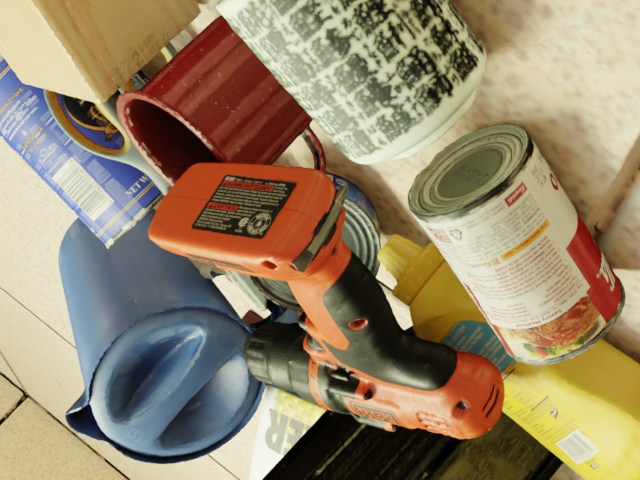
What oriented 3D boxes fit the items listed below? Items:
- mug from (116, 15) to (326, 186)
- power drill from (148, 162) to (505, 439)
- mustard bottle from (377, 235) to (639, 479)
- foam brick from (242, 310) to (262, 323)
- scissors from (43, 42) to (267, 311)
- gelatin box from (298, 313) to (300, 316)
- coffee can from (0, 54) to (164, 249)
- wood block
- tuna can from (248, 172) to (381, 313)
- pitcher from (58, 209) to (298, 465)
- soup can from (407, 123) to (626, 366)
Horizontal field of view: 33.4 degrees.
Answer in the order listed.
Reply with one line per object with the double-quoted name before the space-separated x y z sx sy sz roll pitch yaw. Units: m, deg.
"mug" -0.045 -0.066 0.607 0.117 0.081 0.093 42 158 -2
"power drill" -0.009 0.036 0.585 0.185 0.057 0.187 5 147 41
"mustard bottle" 0.113 0.062 0.618 0.192 0.058 0.096 38 156 8
"foam brick" -0.071 0.116 0.995 0.053 0.078 0.051 37 156 12
"scissors" -0.082 -0.051 0.671 0.201 0.096 0.016 40 -166 -8
"gelatin box" 0.000 0.082 0.879 0.073 0.030 0.089 41 159 0
"coffee can" -0.156 -0.079 0.730 0.140 0.102 0.103 47 158 -7
"wood block" -0.163 -0.184 0.570 0.091 0.090 0.206 20 149 43
"tuna can" -0.004 0.001 0.665 0.086 0.086 0.033 49 -160 -19
"pitcher" -0.131 0.056 0.864 0.149 0.145 0.243 18 -163 -29
"soup can" 0.096 0.003 0.522 0.069 0.068 0.102 6 139 56
